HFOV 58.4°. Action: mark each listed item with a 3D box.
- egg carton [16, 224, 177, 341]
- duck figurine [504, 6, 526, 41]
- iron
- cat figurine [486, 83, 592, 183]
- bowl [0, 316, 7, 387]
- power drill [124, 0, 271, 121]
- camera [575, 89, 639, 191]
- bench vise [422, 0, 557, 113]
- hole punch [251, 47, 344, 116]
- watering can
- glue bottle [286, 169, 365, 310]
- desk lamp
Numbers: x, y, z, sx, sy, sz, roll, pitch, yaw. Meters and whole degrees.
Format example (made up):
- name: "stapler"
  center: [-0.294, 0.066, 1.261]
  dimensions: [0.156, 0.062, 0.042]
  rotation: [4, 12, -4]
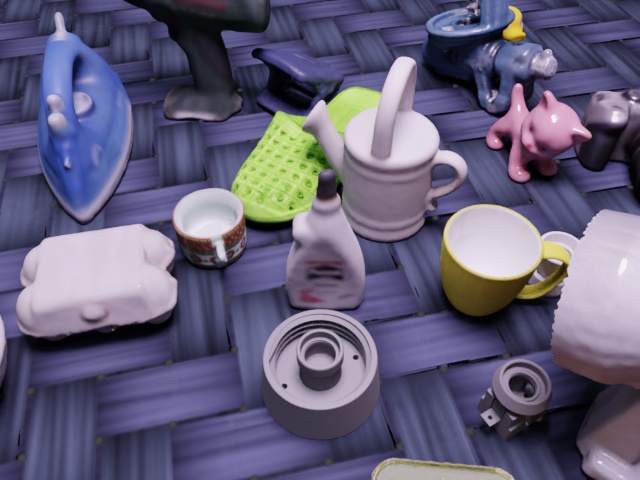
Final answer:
- name: "egg carton"
  center: [-0.216, 0.043, 0.561]
  dimensions: [0.150, 0.069, 0.107]
  rotation: [-10, 49, -8]
- name: "duck figurine"
  center: [0.276, -0.313, 0.867]
  dimensions: [0.077, 0.086, 0.104]
  rotation: [-13, 49, -10]
- name: "iron"
  center: [-0.300, -0.157, 0.695]
  dimensions: [0.119, 0.141, 0.258]
  rotation: [-11, 49, -9]
- name: "cat figurine"
  center: [0.261, -0.136, 0.687]
  dimensions: [0.067, 0.118, 0.127]
  rotation: [-12, 49, -10]
- name: "bowl"
  center: [-0.342, 0.123, 0.487]
  dimensions: [0.167, 0.075, 0.167]
  rotation: [0, 48, 0]
- name: "power drill"
  center: [-0.176, -0.261, 0.742]
  dimensions: [0.229, 0.208, 0.075]
  rotation: [2, 48, 3]
- name: "camera"
  center: [0.393, -0.116, 0.678]
  dimensions: [0.143, 0.101, 0.137]
  rotation: [9, 49, 9]
- name: "bench vise"
  center: [0.236, -0.299, 0.765]
  dimensions: [0.206, 0.220, 0.122]
  rotation: [28, 54, 23]
- name: "hole punch"
  center: [-0.030, -0.229, 0.791]
  dimensions: [0.108, 0.091, 0.101]
  rotation: [34, 57, 27]
- name: "watering can"
  center: [0.066, -0.098, 0.603]
  dimensions: [0.173, 0.194, 0.101]
  rotation: [1, 48, 1]
- name: "glue bottle"
  center: [0.005, 0.002, 0.527]
  dimensions: [0.078, 0.173, 0.037]
  rotation: [-3, 48, -1]
- name: "desk lamp"
  center: [0.259, 0.098, 0.410]
  dimensions: [0.202, 0.214, 0.118]
  rotation: [30, 55, 25]
